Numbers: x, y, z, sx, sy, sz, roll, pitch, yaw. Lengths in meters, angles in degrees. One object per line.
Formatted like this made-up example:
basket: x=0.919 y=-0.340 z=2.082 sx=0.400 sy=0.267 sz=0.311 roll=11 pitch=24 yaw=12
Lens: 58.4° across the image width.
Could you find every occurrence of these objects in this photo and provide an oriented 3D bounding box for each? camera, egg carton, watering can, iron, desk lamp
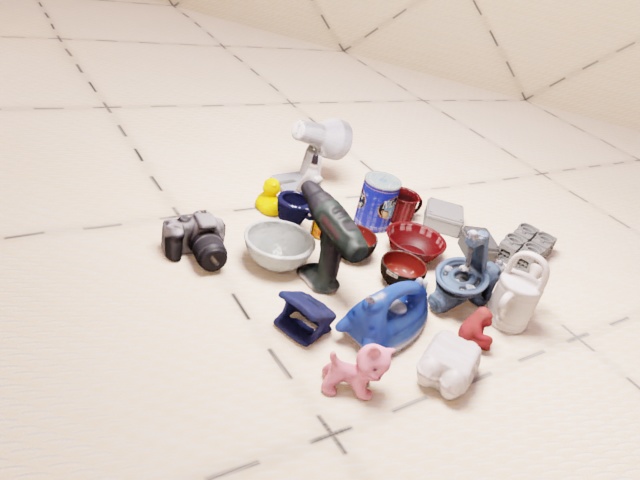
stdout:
camera: x=-0.269 y=0.002 z=1.279 sx=0.143 sy=0.101 sz=0.136 roll=-6 pitch=37 yaw=-27
egg carton: x=0.255 y=0.244 z=1.130 sx=0.107 sy=0.069 sz=0.151 roll=25 pitch=34 yaw=18
watering can: x=0.454 y=0.106 z=1.301 sx=0.100 sy=0.194 sz=0.173 roll=20 pitch=33 yaw=11
iron: x=0.159 y=0.138 z=1.191 sx=0.259 sy=0.141 sz=0.118 roll=-19 pitch=44 yaw=-40
desk lamp: x=-0.020 y=-0.249 z=1.657 sx=0.204 sy=0.213 sz=0.117 roll=-12 pitch=40 yaw=-35

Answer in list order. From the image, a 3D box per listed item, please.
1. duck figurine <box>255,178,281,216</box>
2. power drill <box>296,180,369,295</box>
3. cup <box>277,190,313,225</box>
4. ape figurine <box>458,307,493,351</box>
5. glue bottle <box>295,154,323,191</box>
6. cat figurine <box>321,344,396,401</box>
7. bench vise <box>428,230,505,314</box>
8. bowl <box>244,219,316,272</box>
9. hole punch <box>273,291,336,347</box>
duck figurine: x=-0.131 y=-0.122 z=1.538 sx=0.078 sy=0.086 sz=0.104 roll=0 pitch=35 yaw=-21
power drill: x=0.012 y=0.005 z=1.279 sx=0.076 sy=0.208 sz=0.228 roll=-14 pitch=41 yaw=-36
cup: x=-0.060 y=-0.061 z=1.461 sx=0.117 sy=0.095 sz=0.092 roll=33 pitch=37 yaw=28
ape figurine: x=0.343 y=0.185 z=1.232 sx=0.076 sy=0.092 sz=0.078 roll=14 pitch=32 yaw=1
glue bottle: x=-0.025 y=-0.153 z=1.543 sx=0.078 sy=0.173 sz=0.037 roll=26 pitch=34 yaw=19
cat figurine: x=0.073 y=0.227 z=1.042 sx=0.128 sy=0.118 sz=0.067 roll=8 pitch=32 yaw=-8
bench vise: x=0.348 y=0.056 z=1.315 sx=0.121 sy=0.220 sz=0.208 roll=32 pitch=37 yaw=27
bowl: x=-0.098 y=0.024 z=1.334 sx=0.167 sy=0.075 sz=0.167 roll=10 pitch=32 yaw=-6
hole punch: x=-0.029 y=0.143 z=1.160 sx=0.108 sy=0.091 sz=0.101 roll=32 pitch=37 yaw=27
